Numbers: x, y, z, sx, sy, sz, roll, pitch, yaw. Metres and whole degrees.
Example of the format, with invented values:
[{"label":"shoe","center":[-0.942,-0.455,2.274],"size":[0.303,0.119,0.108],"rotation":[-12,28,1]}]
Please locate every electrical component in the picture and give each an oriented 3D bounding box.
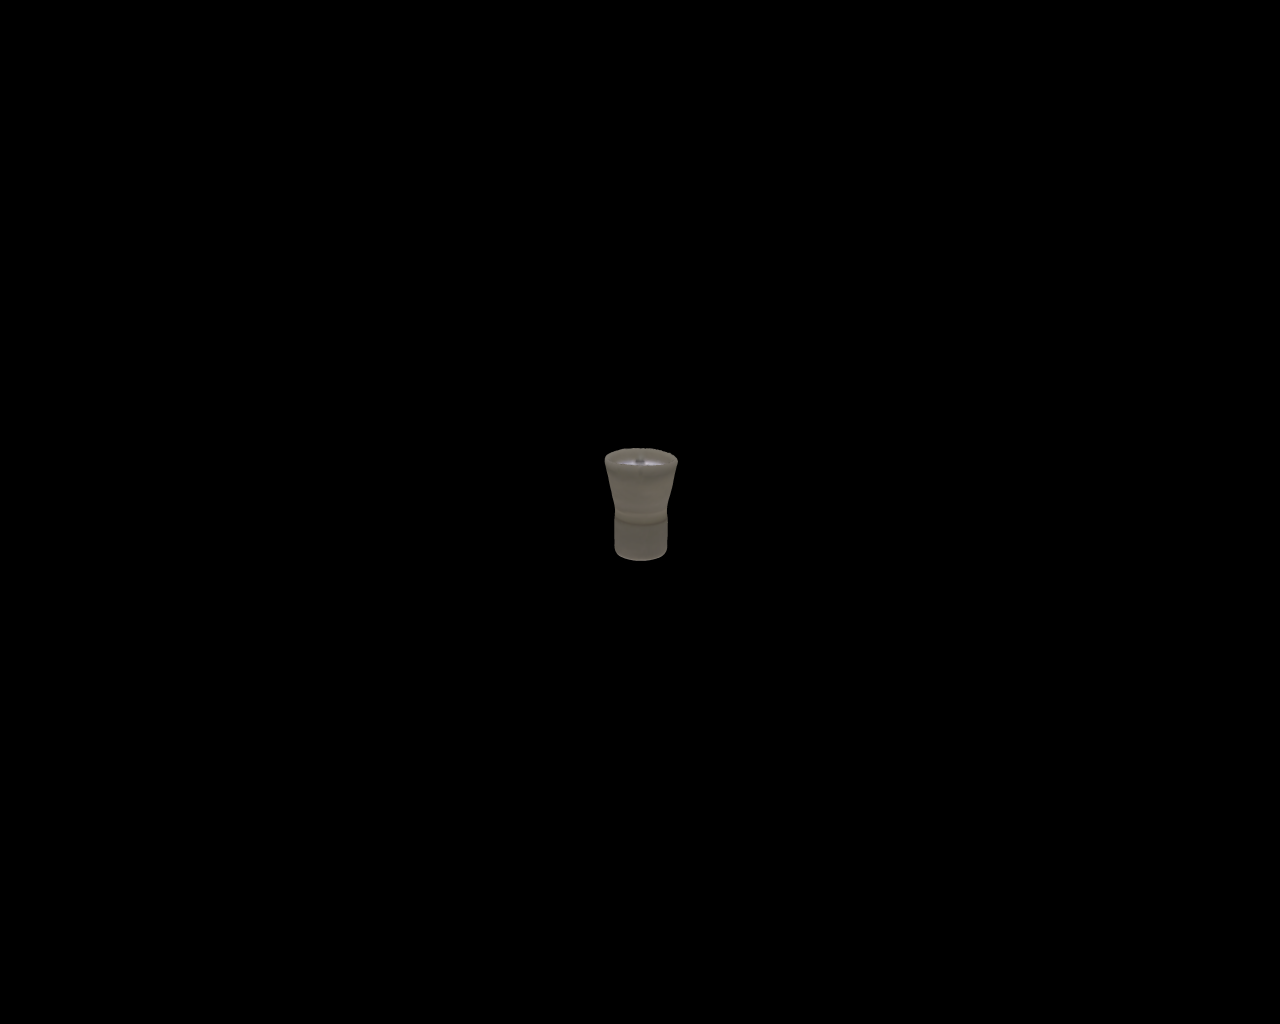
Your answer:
[{"label":"electrical component","center":[0.001,-0.003,0.650],"size":[0.044,0.065,0.044],"rotation":[0,19,0]}]
